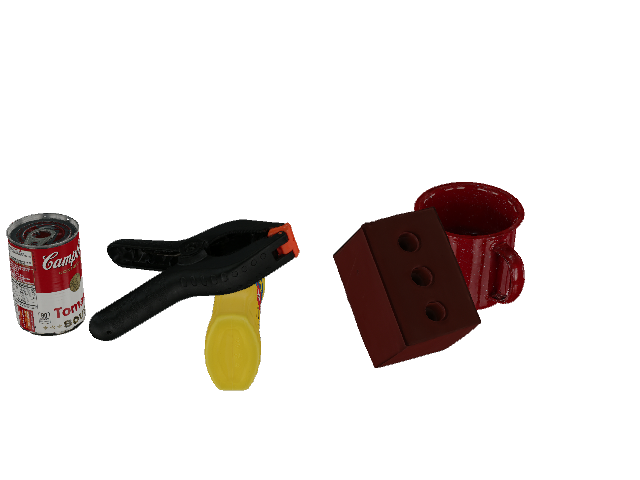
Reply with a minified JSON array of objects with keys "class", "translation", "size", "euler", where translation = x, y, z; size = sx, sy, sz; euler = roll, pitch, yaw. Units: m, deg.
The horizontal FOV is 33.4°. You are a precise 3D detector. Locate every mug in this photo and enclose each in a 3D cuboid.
[{"class":"mug","translation":[0.133,0.012,0.918],"size":[0.093,0.081,0.117],"euler":[-21,38,-28]}]

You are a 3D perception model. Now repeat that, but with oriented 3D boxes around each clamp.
[{"class":"clamp","translation":[-0.104,0.027,0.842],"size":[0.172,0.039,0.120],"euler":[-12,39,16]}]

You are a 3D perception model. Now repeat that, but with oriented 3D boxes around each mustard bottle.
[{"class":"mustard bottle","translation":[-0.091,0.073,1.166],"size":[0.058,0.096,0.191],"euler":[-1,28,-1]}]

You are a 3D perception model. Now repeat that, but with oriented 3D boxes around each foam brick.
[{"class":"foam brick","translation":[0.050,0.029,0.636],"size":[0.052,0.078,0.051],"euler":[-14,-15,-26]}]

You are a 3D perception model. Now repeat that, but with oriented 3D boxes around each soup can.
[{"class":"soup can","translation":[-0.267,0.034,1.041],"size":[0.068,0.102,0.068],"euler":[2,28,-1]}]
